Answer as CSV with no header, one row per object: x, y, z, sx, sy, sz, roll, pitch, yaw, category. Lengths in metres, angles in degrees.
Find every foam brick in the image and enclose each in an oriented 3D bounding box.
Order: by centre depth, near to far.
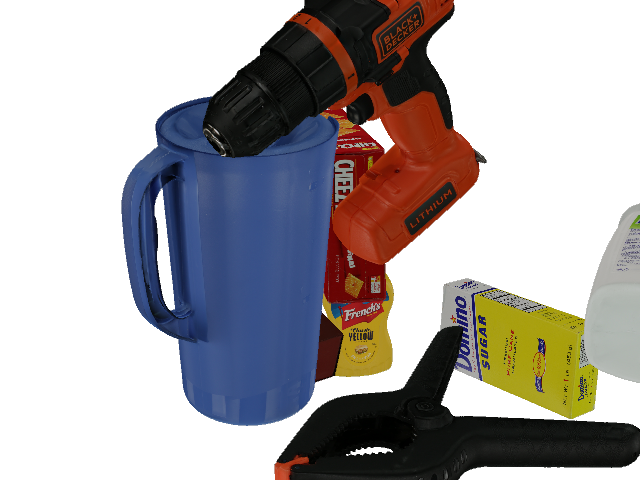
-0.023,0.091,0.995,0.052,0.051,0.078,-13,38,-32,foam brick

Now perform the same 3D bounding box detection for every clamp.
0.058,0.107,0.628,0.209,0.036,0.165,-10,25,-27,clamp

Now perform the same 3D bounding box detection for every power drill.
0.026,-0.069,0.636,0.057,0.184,0.187,40,-17,34,power drill

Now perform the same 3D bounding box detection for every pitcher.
-0.064,0.020,0.816,0.149,0.243,0.145,2,26,0,pitcher

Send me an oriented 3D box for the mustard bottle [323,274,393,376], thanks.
0.050,0.087,1.435,0.096,0.192,0.058,-3,22,-8,mustard bottle

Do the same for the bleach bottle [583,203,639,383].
0.248,0.019,0.735,0.103,0.068,0.250,9,21,20,bleach bottle

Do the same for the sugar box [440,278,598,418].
0.198,0.106,1.082,0.048,0.093,0.177,-12,20,-41,sugar box

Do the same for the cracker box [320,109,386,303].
0.016,-0.044,1.173,0.072,0.164,0.214,-5,19,-8,cracker box
